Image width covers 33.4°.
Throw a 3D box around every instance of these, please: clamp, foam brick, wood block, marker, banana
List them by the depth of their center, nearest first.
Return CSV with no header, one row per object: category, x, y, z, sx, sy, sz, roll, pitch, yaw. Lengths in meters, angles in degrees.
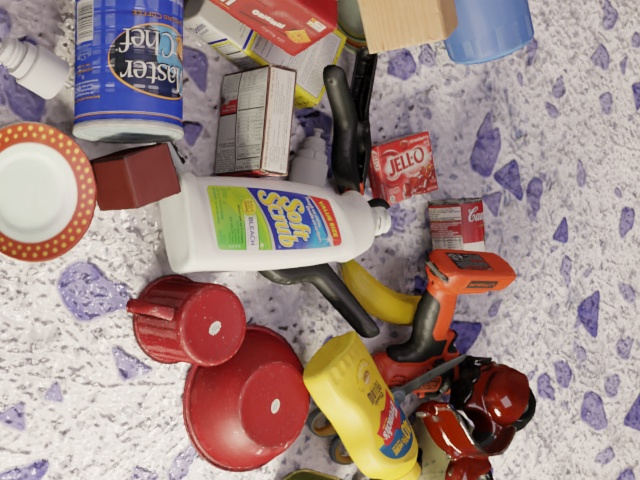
foam brick,-0.179,-0.060,1.023,0.052,0.078,0.051,-23,103,-36
marker,-0.153,-0.092,1.080,0.020,0.020,0.121,-41,115,-31
wood block,0.083,-0.319,1.164,0.090,0.091,0.206,-53,132,-62
clamp,-0.008,0.001,1.174,0.209,0.036,0.164,23,65,-26
clamp,0.032,-0.128,1.188,0.120,0.039,0.171,-21,115,-58
banana,0.092,0.067,1.268,0.197,0.037,0.069,28,76,-36

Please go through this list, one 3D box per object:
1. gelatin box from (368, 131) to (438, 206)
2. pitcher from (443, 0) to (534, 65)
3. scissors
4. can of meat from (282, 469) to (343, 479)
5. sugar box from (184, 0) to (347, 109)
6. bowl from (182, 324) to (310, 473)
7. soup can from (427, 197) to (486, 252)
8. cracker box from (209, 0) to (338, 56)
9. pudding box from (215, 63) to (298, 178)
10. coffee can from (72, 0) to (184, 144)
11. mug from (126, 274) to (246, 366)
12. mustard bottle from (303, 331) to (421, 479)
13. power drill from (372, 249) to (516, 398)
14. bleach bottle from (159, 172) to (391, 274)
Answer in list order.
gelatin box,0.097,-0.086,1.275,0.089,0.030,0.073,-19,102,-37
pitcher,0.166,-0.334,1.271,0.145,0.149,0.243,-60,134,-61
scissors,0.083,0.199,1.234,0.201,0.016,0.096,-15,114,-14
can of meat,0.001,0.303,1.160,0.057,0.102,0.084,-28,106,-34
sugar box,-0.058,-0.224,1.138,0.176,0.048,0.093,33,70,-31
bowl,-0.064,0.171,1.134,0.161,0.055,0.162,-1,92,-39
soup can,0.169,0.001,1.310,0.068,0.069,0.102,-8,96,-38
cracker box,-0.062,-0.313,1.068,0.164,0.072,0.213,28,49,-36
pudding box,-0.067,-0.120,1.103,0.039,0.090,0.113,6,87,-38
coffee can,-0.179,-0.167,0.999,0.102,0.103,0.140,2,86,-39
mug,-0.136,0.078,1.057,0.117,0.082,0.093,24,76,-37
mustard bottle,0.057,0.201,1.164,0.191,0.058,0.096,59,30,-12
power drill,0.160,0.104,1.259,0.184,0.057,0.188,3,119,-33
bleach bottle,-0.036,-0.022,1.103,0.250,0.068,0.102,-4,81,-33
